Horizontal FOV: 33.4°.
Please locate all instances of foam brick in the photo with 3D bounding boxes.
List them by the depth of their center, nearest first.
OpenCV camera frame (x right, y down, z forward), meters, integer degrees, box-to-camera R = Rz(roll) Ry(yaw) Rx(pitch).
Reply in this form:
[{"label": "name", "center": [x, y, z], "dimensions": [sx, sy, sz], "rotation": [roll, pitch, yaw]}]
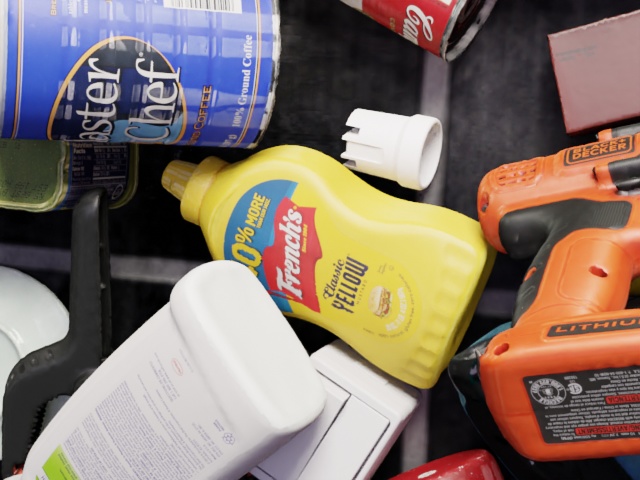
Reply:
[{"label": "foam brick", "center": [0.159, -0.086, 0.541], "dimensions": [0.078, 0.051, 0.053], "rotation": [-11, 90, 17]}]

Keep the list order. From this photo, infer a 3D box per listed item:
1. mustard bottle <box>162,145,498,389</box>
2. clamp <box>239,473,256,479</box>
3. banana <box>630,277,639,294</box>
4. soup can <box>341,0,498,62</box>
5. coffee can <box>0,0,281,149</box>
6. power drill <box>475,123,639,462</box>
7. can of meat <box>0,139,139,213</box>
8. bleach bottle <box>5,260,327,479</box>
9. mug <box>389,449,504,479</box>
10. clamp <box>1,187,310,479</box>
[{"label": "mustard bottle", "center": [-0.004, 0.001, 0.595], "dimensions": [0.192, 0.058, 0.096], "rotation": [26, 122, 15]}, {"label": "clamp", "center": [-0.096, 0.196, 0.654], "dimensions": [0.172, 0.039, 0.120], "rotation": [-38, 85, 17]}, {"label": "banana", "center": [0.202, -0.011, 0.541], "dimensions": [0.198, 0.037, 0.069], "rotation": [-13, 91, 18]}, {"label": "soup can", "center": [0.042, -0.148, 0.564], "dimensions": [0.102, 0.068, 0.068], "rotation": [32, 104, 13]}, {"label": "coffee can", "center": [-0.102, -0.101, 0.559], "dimensions": [0.140, 0.103, 0.103], "rotation": [1, 96, -19]}, {"label": "power drill", "center": [0.148, 0.008, 0.456], "dimensions": [0.185, 0.187, 0.057], "rotation": [-13, 117, 26]}, {"label": "can of meat", "center": [-0.172, -0.047, 0.633], "dimensions": [0.102, 0.083, 0.057], "rotation": [6, 97, 17]}, {"label": "bleach bottle", "center": [-0.115, 0.119, 0.599], "dimensions": [0.251, 0.068, 0.102], "rotation": [-38, 82, 28]}, {"label": "mug", "center": [0.061, 0.166, 0.566], "dimensions": [0.093, 0.117, 0.081], "rotation": [-30, 79, 51]}, {"label": "clamp", "center": [-0.133, 0.076, 0.640], "dimensions": [0.210, 0.036, 0.164], "rotation": [-38, 104, 21]}]
